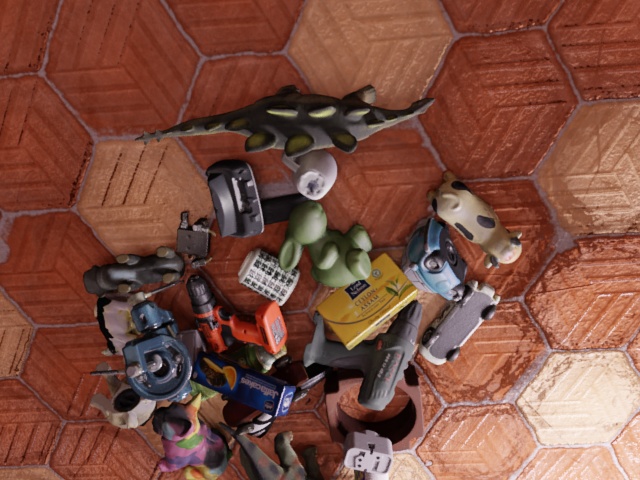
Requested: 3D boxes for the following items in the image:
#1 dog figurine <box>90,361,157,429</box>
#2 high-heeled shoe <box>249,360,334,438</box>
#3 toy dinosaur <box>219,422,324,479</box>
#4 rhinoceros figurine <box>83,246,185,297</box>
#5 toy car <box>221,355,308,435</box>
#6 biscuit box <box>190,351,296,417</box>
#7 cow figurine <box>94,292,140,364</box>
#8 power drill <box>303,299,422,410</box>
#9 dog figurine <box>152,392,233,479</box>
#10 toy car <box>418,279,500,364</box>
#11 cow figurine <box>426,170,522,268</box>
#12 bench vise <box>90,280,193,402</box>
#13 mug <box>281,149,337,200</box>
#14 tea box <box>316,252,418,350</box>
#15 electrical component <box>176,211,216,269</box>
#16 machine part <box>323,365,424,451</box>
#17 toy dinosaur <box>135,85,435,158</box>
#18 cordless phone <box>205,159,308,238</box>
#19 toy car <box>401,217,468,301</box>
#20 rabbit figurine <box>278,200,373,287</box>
[{"bbox_3d":[-0.372,0.344,1.092,0.121,0.172,0.190,-9,131,-4],"label":"dog figurine"},{"bbox_3d":[-0.069,0.351,1.157,0.249,0.086,0.145,-19,118,10],"label":"high-heeled shoe"},{"bbox_3d":[-0.056,0.523,1.136,0.404,0.192,0.131,34,102,-35],"label":"toy dinosaur"},{"bbox_3d":[-0.360,0.060,1.037,0.190,0.112,0.073,-13,92,-6],"label":"rhinoceros figurine"},{"bbox_3d":[-0.108,0.307,1.070,0.202,0.053,0.089,-35,65,11],"label":"toy car"},{"bbox_3d":[-0.148,0.274,1.032,0.203,0.059,0.062,15,83,23],"label":"biscuit box"},{"bbox_3d":[-0.417,0.183,1.104,0.098,0.068,0.167,8,112,-2],"label":"cow figurine"},{"bbox_3d":[0.080,0.203,1.063,0.207,0.086,0.232,16,70,5],"label":"power drill"},{"bbox_3d":[-0.262,0.412,1.131,0.191,0.108,0.219,19,134,-10],"label":"dog figurine"},{"bbox_3d":[0.276,0.166,1.078,0.073,0.056,0.201,33,108,-4],"label":"toy car"},{"bbox_3d":[0.284,-0.030,0.960,0.195,0.127,0.085,40,111,-10],"label":"cow figurine"},{"bbox_3d":[-0.304,0.194,0.966,0.129,0.240,0.223,-13,86,0],"label":"bench vise"},{"bbox_3d":[-0.019,-0.120,0.946,0.109,0.107,0.081,38,107,-14],"label":"mug"},{"bbox_3d":[0.089,0.116,1.011,0.169,0.068,0.098,-40,71,-5],"label":"tea box"},{"bbox_3d":[-0.240,0.002,1.037,0.078,0.045,0.102,13,112,-5],"label":"electrical component"},{"bbox_3d":[0.114,0.346,1.140,0.202,0.087,0.200,-6,111,6],"label":"machine part"},{"bbox_3d":[-0.047,-0.192,0.871,0.472,0.199,0.105,-7,108,3],"label":"toy dinosaur"},{"bbox_3d":[-0.108,-0.084,0.991,0.184,0.089,0.146,-12,110,-5],"label":"cordless phone"},{"bbox_3d":[0.208,0.044,1.015,0.103,0.109,0.161,-16,124,33],"label":"toy car"},{"bbox_3d":[-0.002,-0.003,0.992,0.159,0.121,0.170,-19,123,31],"label":"rabbit figurine"}]
